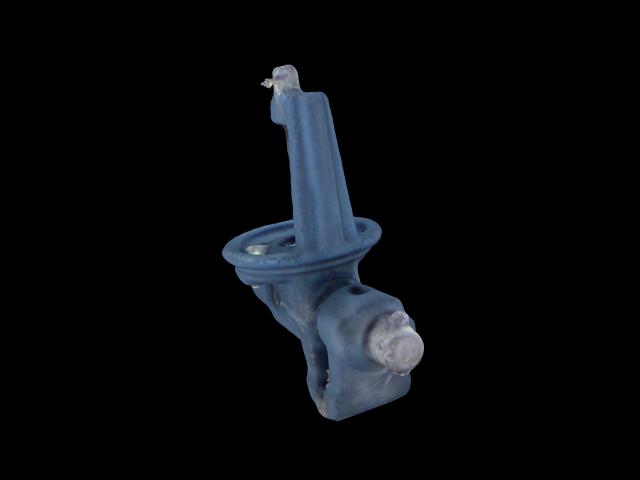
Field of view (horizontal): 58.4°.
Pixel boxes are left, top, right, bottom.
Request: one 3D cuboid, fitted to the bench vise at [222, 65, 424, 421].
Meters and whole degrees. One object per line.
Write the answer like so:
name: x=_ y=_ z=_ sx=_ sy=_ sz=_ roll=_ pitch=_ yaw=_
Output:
bench vise: x=0.012 y=-0.003 z=0.407 sx=0.206 sy=0.220 sz=0.122 roll=26 pitch=38 yaw=38
